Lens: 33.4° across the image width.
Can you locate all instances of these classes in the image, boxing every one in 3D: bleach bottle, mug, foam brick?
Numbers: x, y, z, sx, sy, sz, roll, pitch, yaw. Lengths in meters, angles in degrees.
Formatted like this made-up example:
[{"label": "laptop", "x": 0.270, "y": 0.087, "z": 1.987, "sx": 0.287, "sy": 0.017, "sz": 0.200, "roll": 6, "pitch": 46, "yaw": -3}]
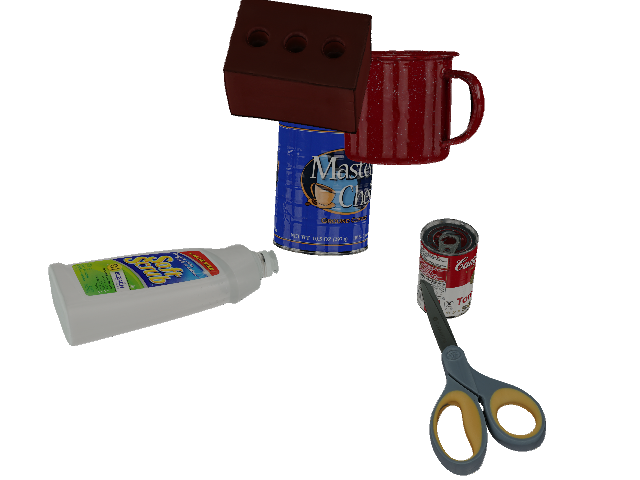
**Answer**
[{"label": "bleach bottle", "x": -0.172, "y": 0.047, "z": 1.210, "sx": 0.250, "sy": 0.068, "sz": 0.103, "roll": -13, "pitch": 36, "yaw": -19}, {"label": "mug", "x": 0.069, "y": -0.102, "z": 0.810, "sx": 0.117, "sy": 0.081, "sz": 0.093, "roll": 6, "pitch": 13, "yaw": 29}, {"label": "foam brick", "x": -0.012, "y": -0.101, "z": 0.616, "sx": 0.078, "sy": 0.053, "sz": 0.051, "roll": 9, "pitch": -22, "yaw": 8}]

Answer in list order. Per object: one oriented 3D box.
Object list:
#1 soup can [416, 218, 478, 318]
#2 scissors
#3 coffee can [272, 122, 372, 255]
[{"label": "soup can", "x": 0.150, "y": 0.035, "z": 1.275, "sx": 0.068, "sy": 0.102, "sz": 0.068, "roll": 0, "pitch": 38, "yaw": 0}, {"label": "scissors", "x": 0.126, "y": 0.100, "z": 0.848, "sx": 0.096, "sy": 0.016, "sz": 0.201, "roll": -2, "pitch": 42, "yaw": 8}, {"label": "coffee can", "x": 0.004, "y": -0.064, "z": 1.121, "sx": 0.103, "sy": 0.140, "sz": 0.103, "roll": 3, "pitch": 13, "yaw": -1}]
